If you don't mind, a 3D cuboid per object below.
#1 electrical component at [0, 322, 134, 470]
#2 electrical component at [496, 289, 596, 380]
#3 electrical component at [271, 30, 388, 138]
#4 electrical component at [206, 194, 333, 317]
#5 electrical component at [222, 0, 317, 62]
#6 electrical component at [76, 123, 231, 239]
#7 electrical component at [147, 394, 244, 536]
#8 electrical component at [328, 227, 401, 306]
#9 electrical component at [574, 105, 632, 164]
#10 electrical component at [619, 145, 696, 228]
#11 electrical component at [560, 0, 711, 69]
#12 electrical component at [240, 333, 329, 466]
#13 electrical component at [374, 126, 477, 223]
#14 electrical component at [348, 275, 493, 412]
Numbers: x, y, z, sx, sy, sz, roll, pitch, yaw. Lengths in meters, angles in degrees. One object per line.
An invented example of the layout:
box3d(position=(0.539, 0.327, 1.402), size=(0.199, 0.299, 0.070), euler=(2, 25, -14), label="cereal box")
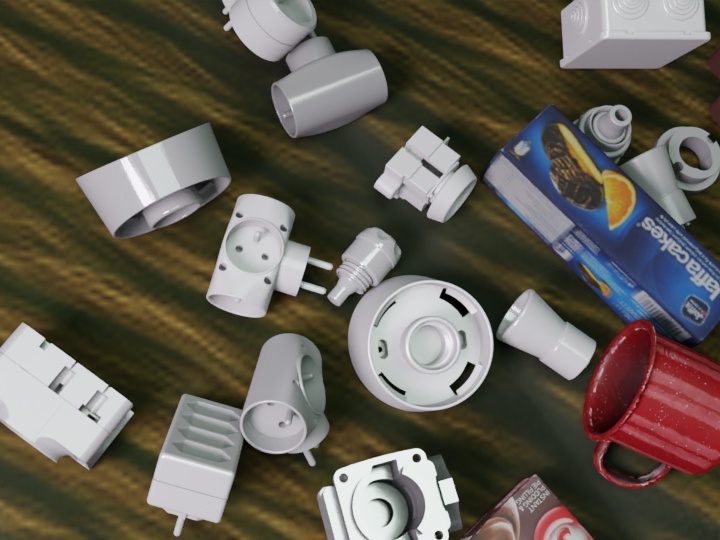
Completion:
box3d(position=(-0.201, 0.087, 0.702), size=(0.089, 0.050, 0.055), euler=(36, 71, 1), label="electrical component")
box3d(position=(0.138, 0.050, 0.782), size=(0.065, 0.044, 0.044), euler=(34, 70, -4), label="electrical component")
box3d(position=(-0.031, -0.148, 0.809), size=(0.077, 0.043, 0.079), euler=(-24, 78, -16), label="electrical component")
box3d(position=(-0.059, -0.005, 0.759), size=(0.079, 0.044, 0.077), euler=(17, 71, -5), label="electrical component")
box3d(position=(-0.079, -0.209, 0.808), size=(0.052, 0.074, 0.138), euler=(25, 43, -38), label="electrical component")
box3d(position=(-0.140, -0.065, 0.738), size=(0.099, 0.099, 0.064), euler=(-27, 86, -17), label="electrical component")
box3d(position=(-0.108, 0.136, 0.698), size=(0.047, 0.083, 0.075), euler=(17, 109, -5), label="electrical component")
box3d(position=(0.000, 0.000, 0.775), size=(0.035, 0.035, 0.061), euler=(40, 73, 3), label="electrical component")
box3d(position=(0.188, -0.106, 0.826), size=(0.048, 0.062, 0.048), euler=(3, 73, -9), label="electrical component")
box3d(position=(0.231, -0.058, 0.831), size=(0.044, 0.044, 0.065), euler=(-25, 84, -16), label="electrical component")
box3d(position=(0.211, -0.192, 0.839), size=(0.100, 0.100, 0.048), euler=(-2, 86, -11), label="electrical component")
box3d(position=(-0.045, 0.095, 0.723), size=(0.044, 0.077, 0.079), euler=(-16, 117, 15), label="electrical component")
box3d(position=(0.053, -0.068, 0.800), size=(0.055, 0.048, 0.066), euler=(38, 70, 10), label="electrical component")
box3d(position=(0.044, 0.052, 0.764), size=(0.099, 0.064, 0.099), euler=(1, 87, -11), label="electrical component")
